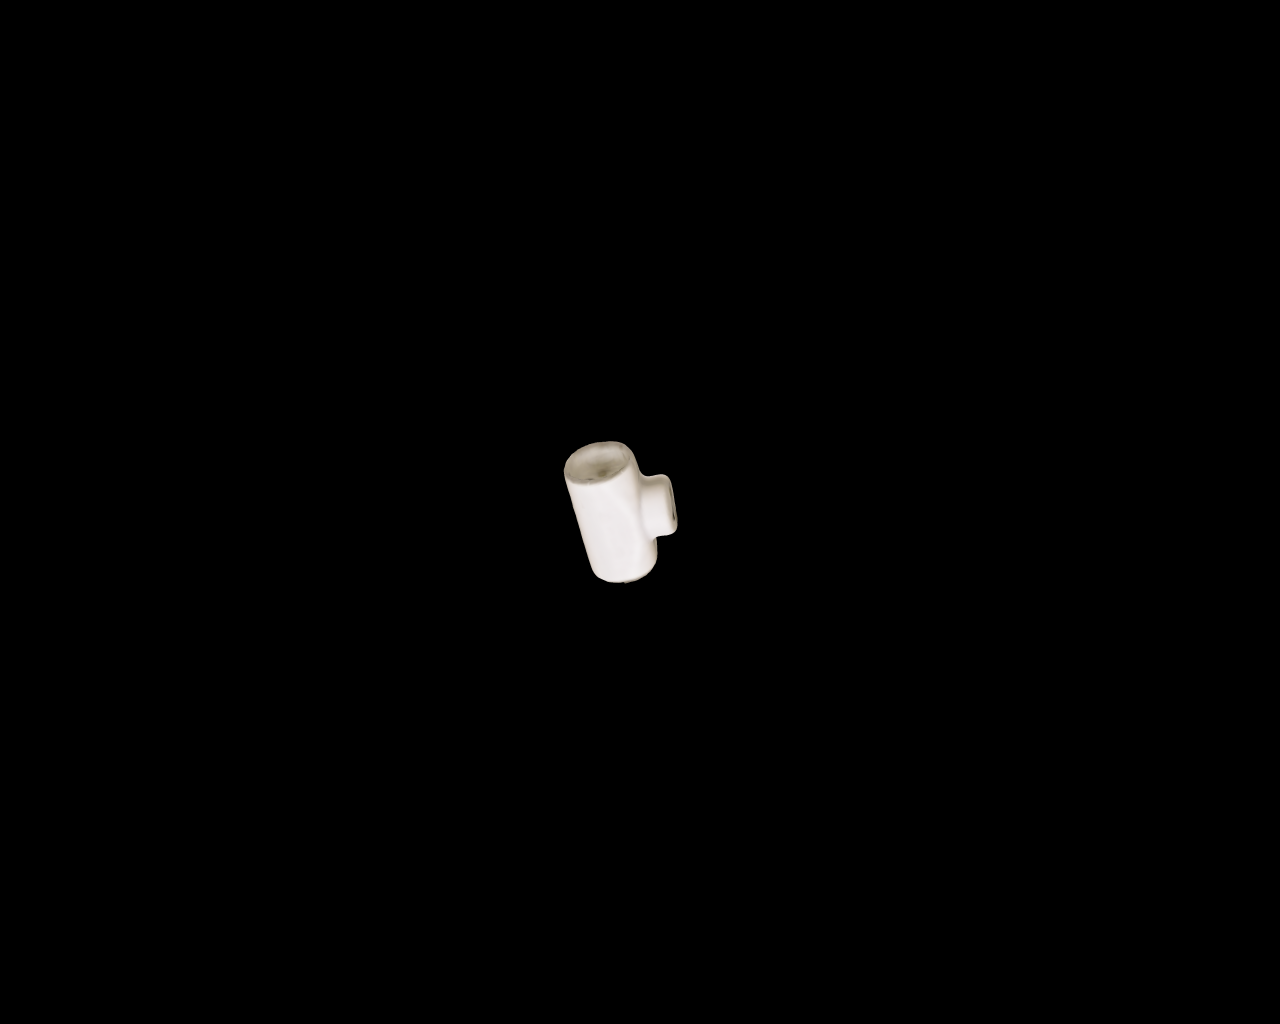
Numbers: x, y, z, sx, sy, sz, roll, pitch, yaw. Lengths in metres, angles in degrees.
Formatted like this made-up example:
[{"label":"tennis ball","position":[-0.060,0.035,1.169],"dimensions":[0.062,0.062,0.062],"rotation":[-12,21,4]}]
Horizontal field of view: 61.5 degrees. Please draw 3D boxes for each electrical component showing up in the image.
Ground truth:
[{"label":"electrical component","position":[0.001,-0.003,0.650],"dimensions":[0.079,0.077,0.044],"rotation":[-9,36,7]}]
